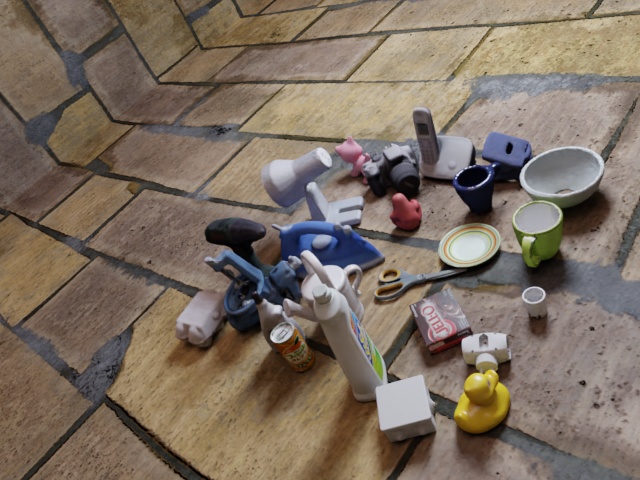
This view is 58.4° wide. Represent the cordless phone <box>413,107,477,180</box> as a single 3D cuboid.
[{"bbox_3d":[0.299,-0.241,1.406,0.147,0.185,0.094,10,52,41],"label":"cordless phone"}]

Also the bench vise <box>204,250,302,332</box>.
[{"bbox_3d":[-0.153,0.081,1.291,0.208,0.220,0.121,-43,39,-18],"label":"bench vise"}]

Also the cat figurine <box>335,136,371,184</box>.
[{"bbox_3d":[0.102,-0.230,1.579,0.067,0.118,0.127,-40,38,-14],"label":"cat figurine"}]

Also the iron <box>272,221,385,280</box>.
[{"bbox_3d":[0.012,0.005,1.339,0.257,0.142,0.119,-6,42,28],"label":"iron"}]

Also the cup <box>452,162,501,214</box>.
[{"bbox_3d":[0.364,-0.115,1.290,0.118,0.095,0.091,-33,37,-6],"label":"cup"}]

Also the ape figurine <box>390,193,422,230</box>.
[{"bbox_3d":[0.198,-0.073,1.352,0.077,0.092,0.076,-22,37,10],"label":"ape figurine"}]

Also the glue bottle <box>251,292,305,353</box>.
[{"bbox_3d":[-0.097,0.166,1.193,0.078,0.174,0.037,-17,38,16],"label":"glue bottle"}]

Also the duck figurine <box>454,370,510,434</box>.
[{"bbox_3d":[0.256,0.256,0.928,0.105,0.086,0.077,-39,38,-13],"label":"duck figurine"}]

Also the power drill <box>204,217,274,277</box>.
[{"bbox_3d":[-0.172,0.026,1.378,0.228,0.209,0.076,11,52,41],"label":"power drill"}]

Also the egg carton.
[{"bbox_3d":[-0.274,0.185,1.373,0.107,0.070,0.150,4,48,37],"label":"egg carton"}]

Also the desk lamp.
[{"bbox_3d":[-0.019,-0.129,1.458,0.202,0.214,0.118,-13,39,20],"label":"desk lamp"}]

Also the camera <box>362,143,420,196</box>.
[{"bbox_3d":[0.190,-0.174,1.470,0.143,0.101,0.136,-25,37,5],"label":"camera"}]

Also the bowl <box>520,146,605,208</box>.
[{"bbox_3d":[0.515,-0.120,1.215,0.167,0.075,0.167,-18,38,15],"label":"bowl"}]

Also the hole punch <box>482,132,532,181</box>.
[{"bbox_3d":[0.441,-0.201,1.346,0.100,0.091,0.109,0,45,33],"label":"hole punch"}]

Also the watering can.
[{"bbox_3d":[0.007,0.105,1.180,0.100,0.195,0.173,15,55,43],"label":"watering can"}]
